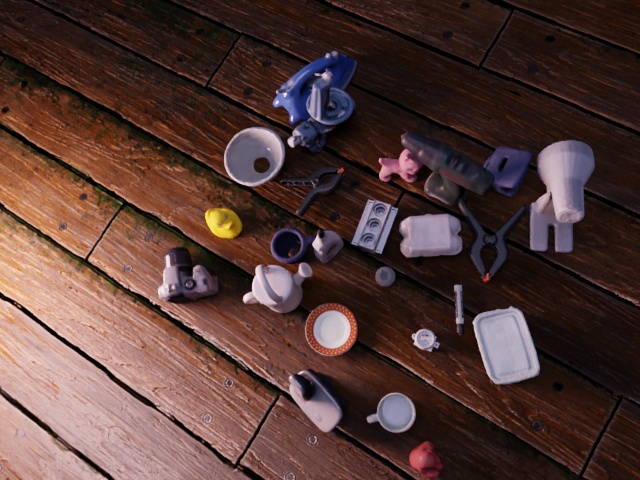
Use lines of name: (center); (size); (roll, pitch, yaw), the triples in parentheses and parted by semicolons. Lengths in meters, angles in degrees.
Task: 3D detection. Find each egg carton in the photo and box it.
egg carton: (0.270, -0.010, 1.404); (0.150, 0.069, 0.107); (-5, 74, 9)

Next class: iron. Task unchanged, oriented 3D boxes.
iron: (-0.011, -0.433, 1.533); (0.258, 0.141, 0.118); (-40, 72, -2)

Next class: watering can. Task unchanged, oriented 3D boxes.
watering can: (-0.104, 0.106, 1.373); (0.173, 0.194, 0.100); (-45, 72, -4)

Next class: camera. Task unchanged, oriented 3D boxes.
camera: (-0.349, 0.084, 1.473); (0.143, 0.101, 0.137); (-13, 73, 7)

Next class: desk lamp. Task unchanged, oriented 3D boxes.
desk lamp: (0.549, -0.094, 1.301); (0.117, 0.214, 0.203); (2, 75, 11)

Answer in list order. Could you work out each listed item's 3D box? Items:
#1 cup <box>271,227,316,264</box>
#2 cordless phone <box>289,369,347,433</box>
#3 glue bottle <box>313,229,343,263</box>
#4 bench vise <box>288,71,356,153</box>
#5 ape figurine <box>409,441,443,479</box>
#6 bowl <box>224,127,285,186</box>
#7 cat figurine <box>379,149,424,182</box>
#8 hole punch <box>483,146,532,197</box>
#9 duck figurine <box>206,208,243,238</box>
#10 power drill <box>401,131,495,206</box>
cup: (-0.057, 0.020, 1.441); (0.117, 0.095, 0.091); (-15, 73, 6)
cordless phone: (-0.015, 0.361, 1.292); (0.147, 0.185, 0.094); (43, 86, 18)
glue bottle: (0.013, 0.005, 1.391); (0.037, 0.173, 0.078); (40, 85, 18)
bench vise: (0.005, -0.321, 1.458); (0.121, 0.220, 0.207); (26, 81, 16)
ape figurine: (0.234, 0.485, 1.262); (0.076, 0.092, 0.078); (7, 76, 12)
bowl: (-0.167, -0.213, 1.536); (0.167, 0.075, 0.167); (-3, 74, 10)
cat figurine: (0.209, -0.196, 1.440); (0.127, 0.118, 0.067); (1, 75, 11)
hole punch: (0.453, -0.173, 1.404); (0.101, 0.091, 0.109); (27, 81, 16)
duck figurine: (-0.261, -0.053, 1.503); (0.104, 0.086, 0.077); (30, 82, 17)
power drill: (0.298, -0.162, 1.367); (0.229, 0.209, 0.076); (28, 81, 16)
